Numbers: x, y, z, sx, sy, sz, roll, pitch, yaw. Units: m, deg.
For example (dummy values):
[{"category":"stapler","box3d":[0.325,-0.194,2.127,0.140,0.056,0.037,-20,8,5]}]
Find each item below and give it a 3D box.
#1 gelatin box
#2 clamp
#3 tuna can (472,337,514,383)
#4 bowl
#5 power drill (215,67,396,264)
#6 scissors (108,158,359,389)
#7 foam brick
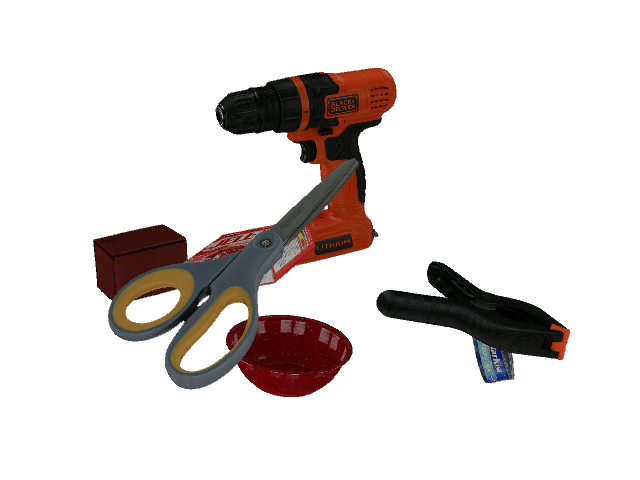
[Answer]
[{"category":"gelatin box","box3d":[-0.060,0.013,0.861,0.089,0.030,0.073,-10,17,31]},{"category":"clamp","box3d":[0.149,0.063,0.989,0.172,0.039,0.120,19,30,17]},{"category":"tuna can","box3d":[0.203,0.124,1.257,0.034,0.086,0.086,-12,-3,14]},{"category":"bowl","box3d":[-0.041,0.154,1.362,0.162,0.055,0.162,5,22,-2]},{"category":"power drill","box3d":[-0.012,-0.072,1.048,0.184,0.188,0.057,-12,30,-22]},{"category":"scissors","box3d":[-0.053,0.006,0.641,0.096,0.016,0.201,12,46,16]},{"category":"foam brick","box3d":[-0.175,0.022,1.038,0.078,0.051,0.053,-14,24,-29]}]
